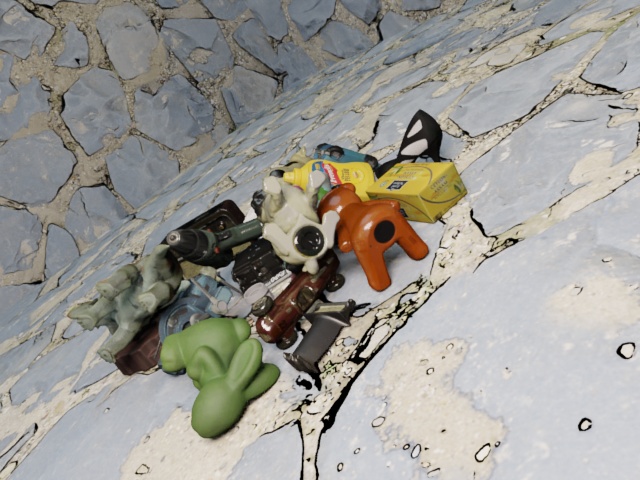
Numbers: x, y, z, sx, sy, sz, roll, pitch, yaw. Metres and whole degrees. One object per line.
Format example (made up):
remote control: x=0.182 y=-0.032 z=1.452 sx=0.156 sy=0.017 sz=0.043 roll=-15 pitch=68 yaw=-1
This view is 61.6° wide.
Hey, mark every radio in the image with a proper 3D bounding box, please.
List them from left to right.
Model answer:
radio: x=-0.282 y=0.005 z=1.349 sx=0.230 sy=0.131 sz=0.073 roll=-28 pitch=20 yaw=14

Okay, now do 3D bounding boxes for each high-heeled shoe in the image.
high-heeled shoe: x=0.154 y=-0.182 z=1.114 sx=0.249 sy=0.145 sz=0.086 roll=-5 pitch=34 yaw=48

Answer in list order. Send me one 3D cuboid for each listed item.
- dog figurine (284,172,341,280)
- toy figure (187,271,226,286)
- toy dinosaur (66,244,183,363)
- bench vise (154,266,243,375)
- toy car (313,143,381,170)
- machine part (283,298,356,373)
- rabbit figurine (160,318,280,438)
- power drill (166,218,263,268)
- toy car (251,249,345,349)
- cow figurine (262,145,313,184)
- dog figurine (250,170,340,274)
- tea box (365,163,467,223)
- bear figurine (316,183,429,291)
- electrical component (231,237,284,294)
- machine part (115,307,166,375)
dog figurine: x=-0.002 y=-0.003 z=1.030 sx=0.109 sy=0.191 sz=0.219 roll=-15 pitch=62 yaw=33
toy figure: x=-0.259 y=0.108 z=1.198 sx=0.155 sy=0.064 sz=0.058 roll=-11 pitch=-8 yaw=35
toy dinosaur: x=-0.326 y=0.090 z=0.992 sx=0.405 sy=0.131 sz=0.192 roll=-36 pitch=14 yaw=31
bench vise: x=-0.212 y=0.130 z=0.976 sx=0.240 sy=0.129 sz=0.224 roll=-35 pitch=21 yaw=52
toy car: x=0.057 y=-0.164 z=1.259 sx=0.109 sy=0.161 sz=0.102 roll=27 pitch=106 yaw=57
machine part: x=-0.002 y=0.139 z=0.802 sx=0.084 sy=0.039 sz=0.139 roll=-7 pitch=31 yaw=35
rabbit figurine: x=-0.141 y=0.207 z=0.793 sx=0.159 sy=0.121 sz=0.170 roll=-24 pitch=41 yaw=6
power drill: x=-0.172 y=-0.010 z=1.048 sx=0.207 sy=0.086 sz=0.232 roll=-29 pitch=-14 yaw=-4
toy car: x=-0.028 y=0.087 z=0.877 sx=0.053 sy=0.089 sz=0.202 roll=-4 pitch=34 yaw=52
cow figurine: x=-0.061 y=-0.152 z=1.280 sx=0.195 sy=0.127 sz=0.085 roll=-29 pitch=-17 yaw=-48
dog figurine: x=-0.051 y=-0.020 z=0.901 sx=0.121 sy=0.172 sz=0.190 roll=1 pitch=-10 yaw=-15
tea box: x=0.174 y=-0.090 z=0.996 sx=0.098 sy=0.068 sz=0.170 roll=-41 pitch=24 yaw=-19
bear figurine: x=0.067 y=-0.017 z=0.896 sx=0.120 sy=0.131 sz=0.196 roll=-39 pitch=23 yaw=-12
electrical component: x=-0.120 y=0.041 z=1.148 sx=0.134 sy=0.058 sz=0.115 roll=-31 pitch=24 yaw=9
machine part: x=-0.359 y=0.205 z=1.137 sx=0.179 sy=0.056 sz=0.179 roll=-28 pitch=23 yaw=13
